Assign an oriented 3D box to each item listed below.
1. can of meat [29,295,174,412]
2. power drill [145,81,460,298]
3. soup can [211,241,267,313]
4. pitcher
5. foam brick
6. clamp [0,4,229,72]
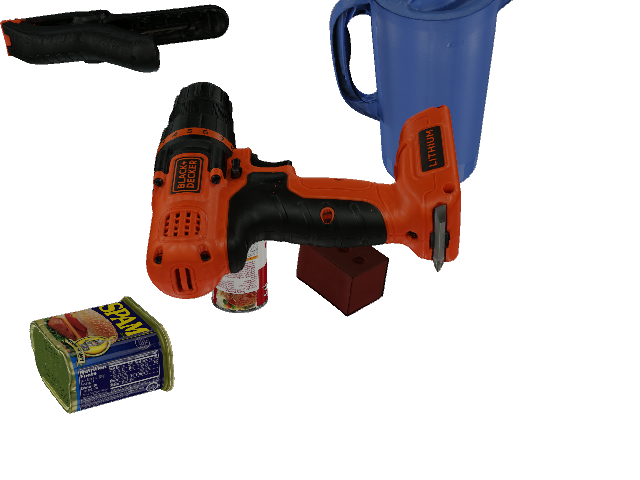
[{"bbox_3d":[-0.176,0.090,0.852,0.083,0.057,0.102,-12,23,-29],"label":"can of meat"},{"bbox_3d":[-0.011,-0.041,0.662,0.187,0.057,0.184,-4,44,3],"label":"power drill"},{"bbox_3d":[-0.097,0.025,1.262,0.068,0.102,0.068,0,25,0],"label":"soup can"},{"bbox_3d":[0.107,-0.172,1.131,0.149,0.243,0.144,28,53,28],"label":"pitcher"},{"bbox_3d":[0.021,0.027,1.061,0.052,0.051,0.078,-27,48,-35],"label":"foam brick"},{"bbox_3d":[-0.156,-0.154,0.796,0.172,0.039,0.120,11,22,29],"label":"clamp"}]
